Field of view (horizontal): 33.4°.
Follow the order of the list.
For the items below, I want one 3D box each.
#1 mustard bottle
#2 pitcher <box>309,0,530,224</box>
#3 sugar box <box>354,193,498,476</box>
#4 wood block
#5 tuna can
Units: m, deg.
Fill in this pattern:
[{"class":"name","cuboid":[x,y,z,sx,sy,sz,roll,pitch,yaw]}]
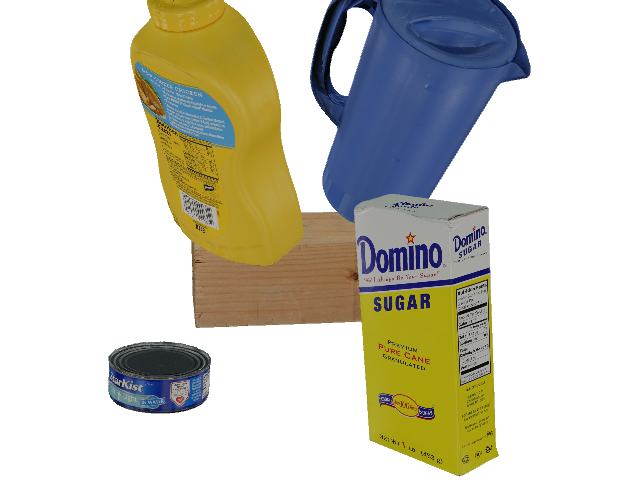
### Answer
[{"class":"mustard bottle","cuboid":[-0.064,-0.077,0.617,0.096,0.191,0.058,28,54,34]},{"class":"pitcher","cuboid":[0.074,-0.127,1.012,0.144,0.149,0.243,-13,-34,-29]},{"class":"sugar box","cuboid":[0.071,0.061,0.724,0.048,0.176,0.094,-18,18,-37]},{"class":"wood block","cuboid":[-0.024,0.027,1.060,0.206,0.091,0.090,-1,20,-8]},{"class":"tuna can","cuboid":[-0.136,0.115,0.900,0.086,0.034,0.086,4,13,-1]}]
